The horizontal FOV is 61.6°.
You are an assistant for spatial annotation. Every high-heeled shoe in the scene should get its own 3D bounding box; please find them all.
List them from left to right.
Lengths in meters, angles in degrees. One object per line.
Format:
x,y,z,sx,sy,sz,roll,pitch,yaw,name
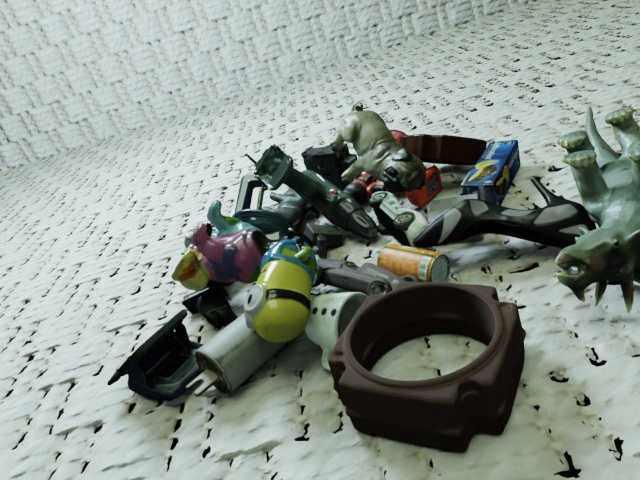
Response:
0.279,-0.002,0.812,0.249,0.086,0.145,-27,65,3,high-heeled shoe

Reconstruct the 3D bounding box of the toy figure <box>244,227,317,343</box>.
-0.046,0.060,0.748,0.089,0.082,0.180,5,38,15,toy figure

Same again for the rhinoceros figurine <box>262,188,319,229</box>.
-0.053,-0.079,1.177,0.112,0.073,0.190,-8,28,23,rhinoceros figurine

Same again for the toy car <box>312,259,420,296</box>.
0.063,0.059,0.825,0.089,0.053,0.202,3,4,-44,toy car

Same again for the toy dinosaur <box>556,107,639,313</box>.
0.410,-0.061,0.732,0.131,0.192,0.405,-11,20,33,toy dinosaur

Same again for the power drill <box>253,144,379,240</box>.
-0.011,-0.093,1.014,0.086,0.207,0.232,-60,40,12,power drill

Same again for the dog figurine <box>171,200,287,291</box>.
-0.121,0.046,0.916,0.191,0.219,0.108,-56,6,32,dog figurine

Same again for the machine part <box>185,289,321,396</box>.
-0.092,0.139,0.778,0.079,0.079,0.243,11,39,45,machine part

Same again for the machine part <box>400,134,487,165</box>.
0.255,-0.186,1.126,0.179,0.056,0.179,4,6,0,machine part

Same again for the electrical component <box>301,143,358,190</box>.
0.032,-0.160,1.232,0.134,0.114,0.058,4,36,42,electrical component

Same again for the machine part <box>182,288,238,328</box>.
-0.191,0.112,0.941,0.084,0.039,0.139,-21,23,-24,machine part

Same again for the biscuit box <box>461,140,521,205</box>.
0.331,-0.125,1.028,0.059,0.062,0.203,1,33,33,biscuit box

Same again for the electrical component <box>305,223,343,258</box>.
-0.001,-0.003,1.034,0.078,0.045,0.102,2,21,-25,electrical component

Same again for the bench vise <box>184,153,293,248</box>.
-0.148,-0.038,1.057,0.224,0.128,0.240,-1,67,19,bench vise

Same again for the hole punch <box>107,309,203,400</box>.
-0.228,0.179,0.801,0.116,0.092,0.142,-35,10,47,hole punch

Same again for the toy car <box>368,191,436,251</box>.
0.142,-0.031,0.957,0.056,0.073,0.202,-25,27,-6,toy car

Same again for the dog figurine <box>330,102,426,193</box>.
0.120,-0.178,1.011,0.121,0.172,0.191,-30,20,-23,dog figurine

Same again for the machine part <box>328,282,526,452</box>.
0.127,0.134,0.635,0.201,0.087,0.201,0,33,33,machine part
